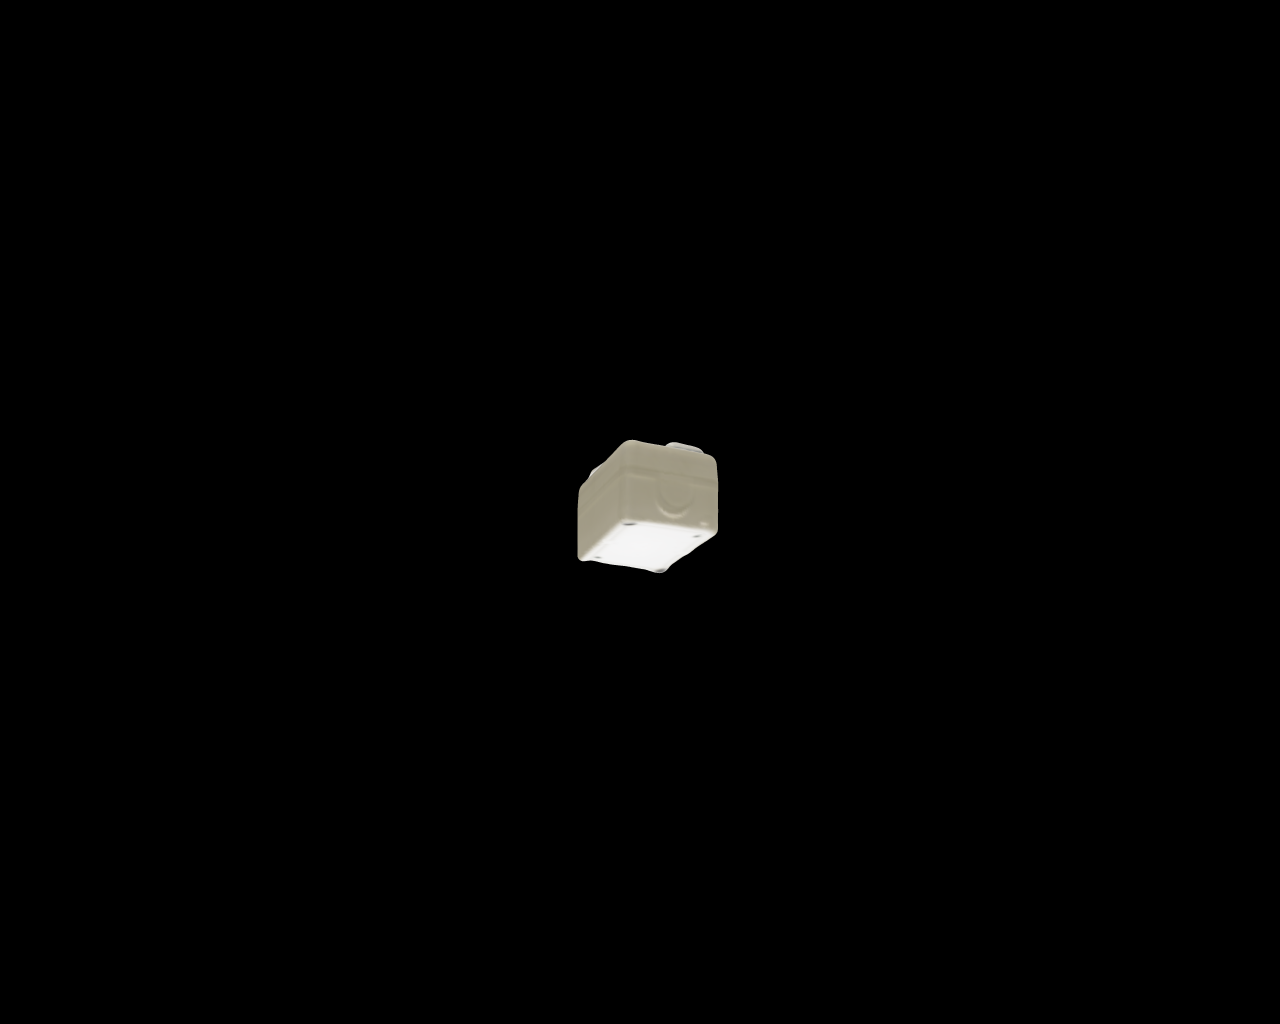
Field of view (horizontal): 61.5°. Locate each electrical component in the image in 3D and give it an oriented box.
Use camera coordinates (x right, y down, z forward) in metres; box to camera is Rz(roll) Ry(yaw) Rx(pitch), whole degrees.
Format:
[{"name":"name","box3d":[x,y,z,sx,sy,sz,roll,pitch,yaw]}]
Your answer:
[{"name":"electrical component","box3d":[0.001,-0.003,0.650,0.062,0.061,0.096,9,-24,-22]}]
